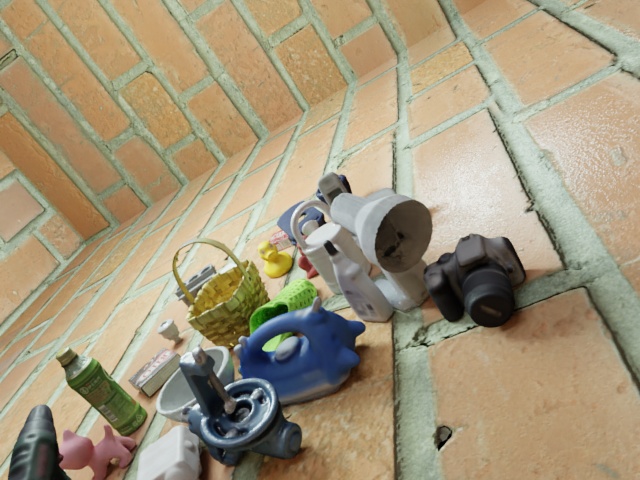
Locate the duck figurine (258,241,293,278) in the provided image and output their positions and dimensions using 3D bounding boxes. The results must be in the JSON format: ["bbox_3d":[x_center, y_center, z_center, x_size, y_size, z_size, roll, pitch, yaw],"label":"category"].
[{"bbox_3d":[-0.122,0.040,1.437,0.077,0.086,0.104,-39,21,-9],"label":"duck figurine"}]

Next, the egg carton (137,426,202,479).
[{"bbox_3d":[-0.239,0.371,0.923,0.107,0.069,0.150,-36,21,-1],"label":"egg carton"}]

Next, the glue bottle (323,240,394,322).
[{"bbox_3d":[0.056,0.068,0.982,0.037,0.173,0.078,-47,24,-28],"label":"glue bottle"}]

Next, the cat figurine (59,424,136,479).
[{"bbox_3d":[-0.440,0.402,1.095,0.128,0.118,0.067,-35,21,1],"label":"cat figurine"}]

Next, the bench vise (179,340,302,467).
[{"bbox_3d":[-0.157,0.252,0.845,0.207,0.220,0.121,-25,23,25],"label":"bench vise"}]

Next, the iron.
[{"bbox_3d":[-0.058,0.185,0.949,0.257,0.142,0.118,-26,23,24],"label":"iron"}]

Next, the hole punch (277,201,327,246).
[{"bbox_3d":[-0.041,-0.043,1.484,0.109,0.091,0.100,-41,22,-15],"label":"hole punch"}]

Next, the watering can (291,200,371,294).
[{"bbox_3d":[0.009,0.006,1.159,0.101,0.194,0.172,-46,24,-26],"label":"watering can"}]

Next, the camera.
[{"bbox_3d":[0.223,0.064,0.840,0.143,0.101,0.137,-27,23,21],"label":"camera"}]

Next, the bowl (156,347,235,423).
[{"bbox_3d":[-0.219,0.283,1.075,0.167,0.075,0.167,-30,21,13],"label":"bowl"}]

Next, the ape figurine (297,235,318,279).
[{"bbox_3d":[-0.020,0.030,1.294,0.076,0.092,0.077,-47,24,-28],"label":"ape figurine"}]

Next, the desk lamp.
[{"bbox_3d":[0.112,0.014,0.958,0.118,0.214,0.202,-42,22,-16],"label":"desk lamp"}]

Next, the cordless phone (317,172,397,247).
[{"bbox_3d":[0.090,-0.082,1.236,0.147,0.185,0.094,-32,21,9],"label":"cordless phone"}]

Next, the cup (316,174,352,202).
[{"bbox_3d":[0.051,-0.114,1.492,0.091,0.095,0.118,-26,23,24],"label":"cup"}]

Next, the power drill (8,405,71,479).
[{"bbox_3d":[-0.426,0.402,0.946,0.075,0.209,0.229,-36,21,-1],"label":"power drill"}]
